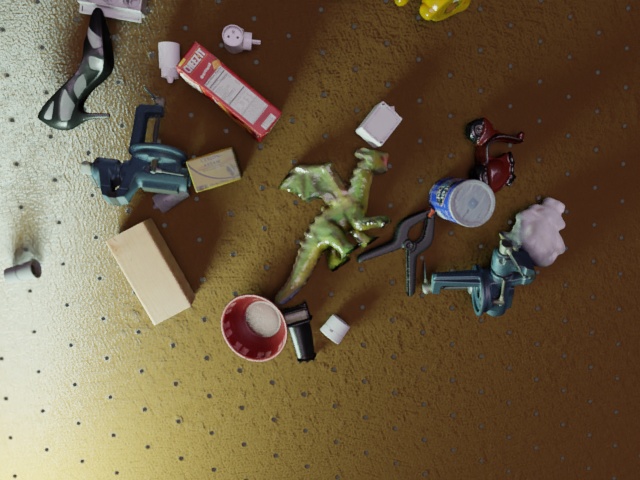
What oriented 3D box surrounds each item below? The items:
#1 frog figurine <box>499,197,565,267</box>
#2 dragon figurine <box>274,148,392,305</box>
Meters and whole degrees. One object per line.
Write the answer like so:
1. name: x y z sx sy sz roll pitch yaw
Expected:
1. frog figurine: 0.524 -0.020 1.213 0.158 0.123 0.138 -44 81 12
2. dragon figurine: 0.004 -0.059 1.168 0.410 0.121 0.244 -35 82 0
